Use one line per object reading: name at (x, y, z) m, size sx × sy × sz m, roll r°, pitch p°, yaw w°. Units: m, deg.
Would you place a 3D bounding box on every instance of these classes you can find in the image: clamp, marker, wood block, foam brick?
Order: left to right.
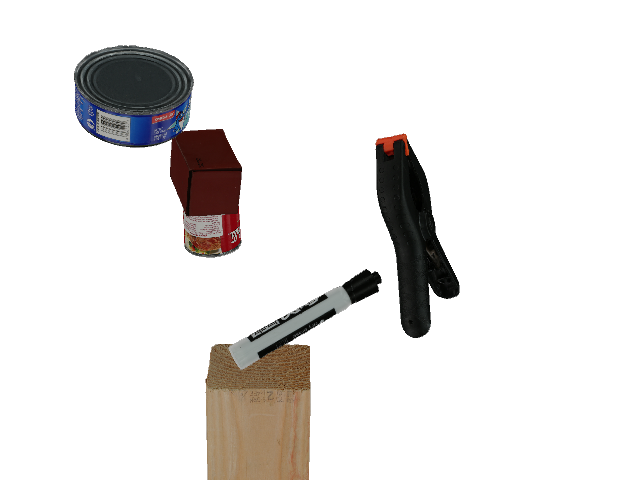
foam brick at (-0.111, -0.066, 1.024) m, size 0.053 × 0.051 × 0.078 m, roll -4°, pitch 35°, yaw -18°
wood block at (-0.055, 0.204, 0.954) m, size 0.090 × 0.206 × 0.091 m, roll 1°, pitch 20°, yaw -2°
marker at (-0.009, 0.055, 0.764) m, size 0.121 × 0.020 × 0.020 m, roll -29°, pitch 6°, yaw -11°
clamp at (0.078, -0.003, 0.922) m, size 0.039 × 0.171 × 0.120 m, roll -15°, pitch 18°, yaw 20°

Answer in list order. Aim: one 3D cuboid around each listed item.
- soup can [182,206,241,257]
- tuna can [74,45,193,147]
soup can at (-0.129, -0.041, 1.244) m, size 0.068 × 0.102 × 0.068 m, roll -1°, pitch 28°, yaw 0°
tuna can at (-0.137, -0.106, 0.784) m, size 0.086 × 0.034 × 0.086 m, roll 6°, pitch 42°, yaw -6°
